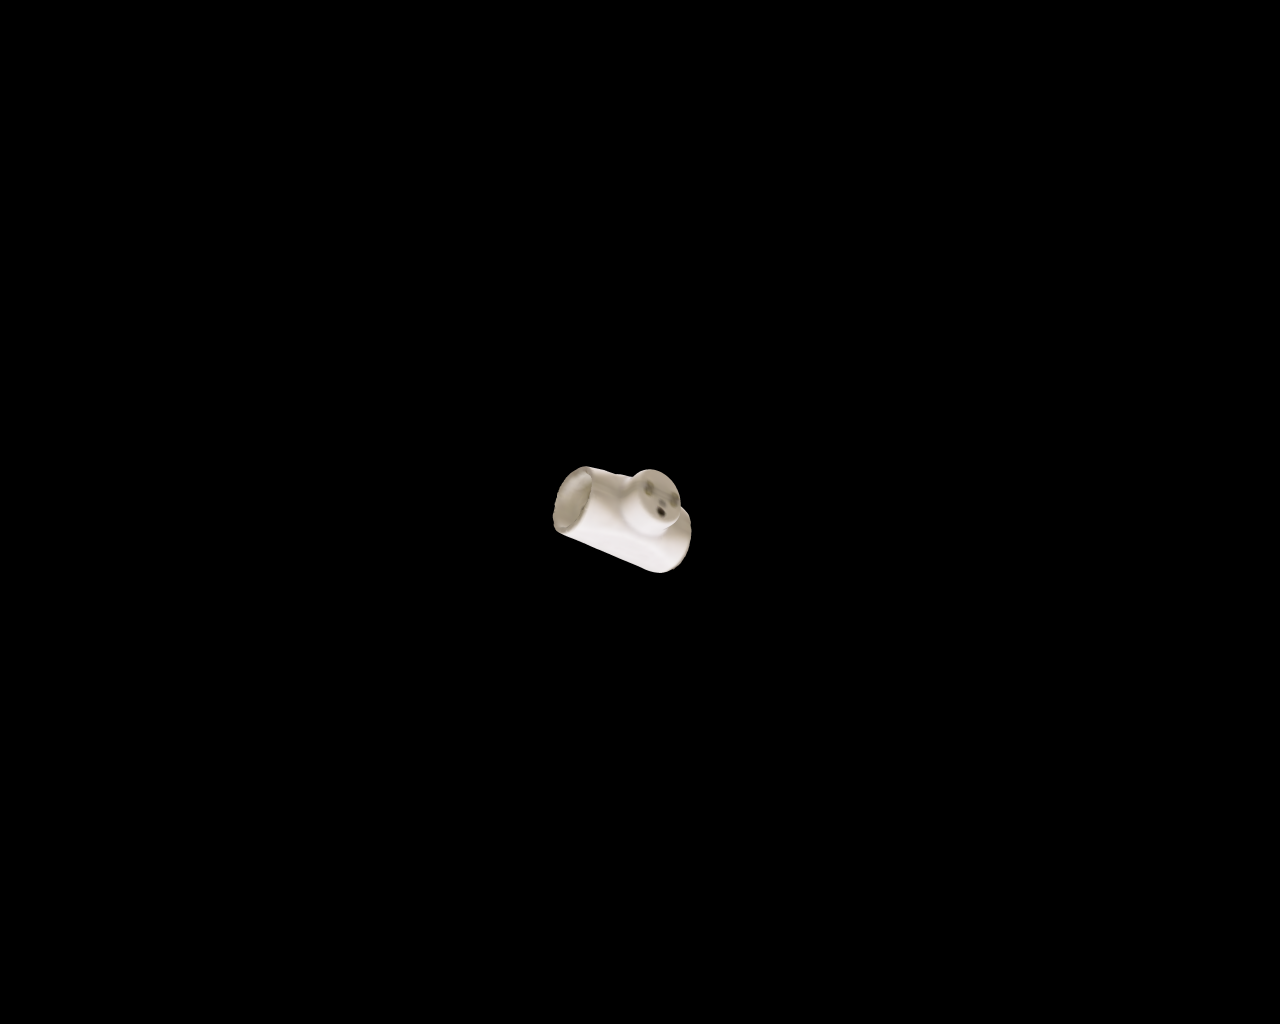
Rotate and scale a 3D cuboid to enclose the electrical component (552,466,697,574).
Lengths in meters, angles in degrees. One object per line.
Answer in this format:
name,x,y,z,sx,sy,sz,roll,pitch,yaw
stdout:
electrical component,0.001,-0.003,0.650,0.077,0.044,0.079,24,-41,-31
